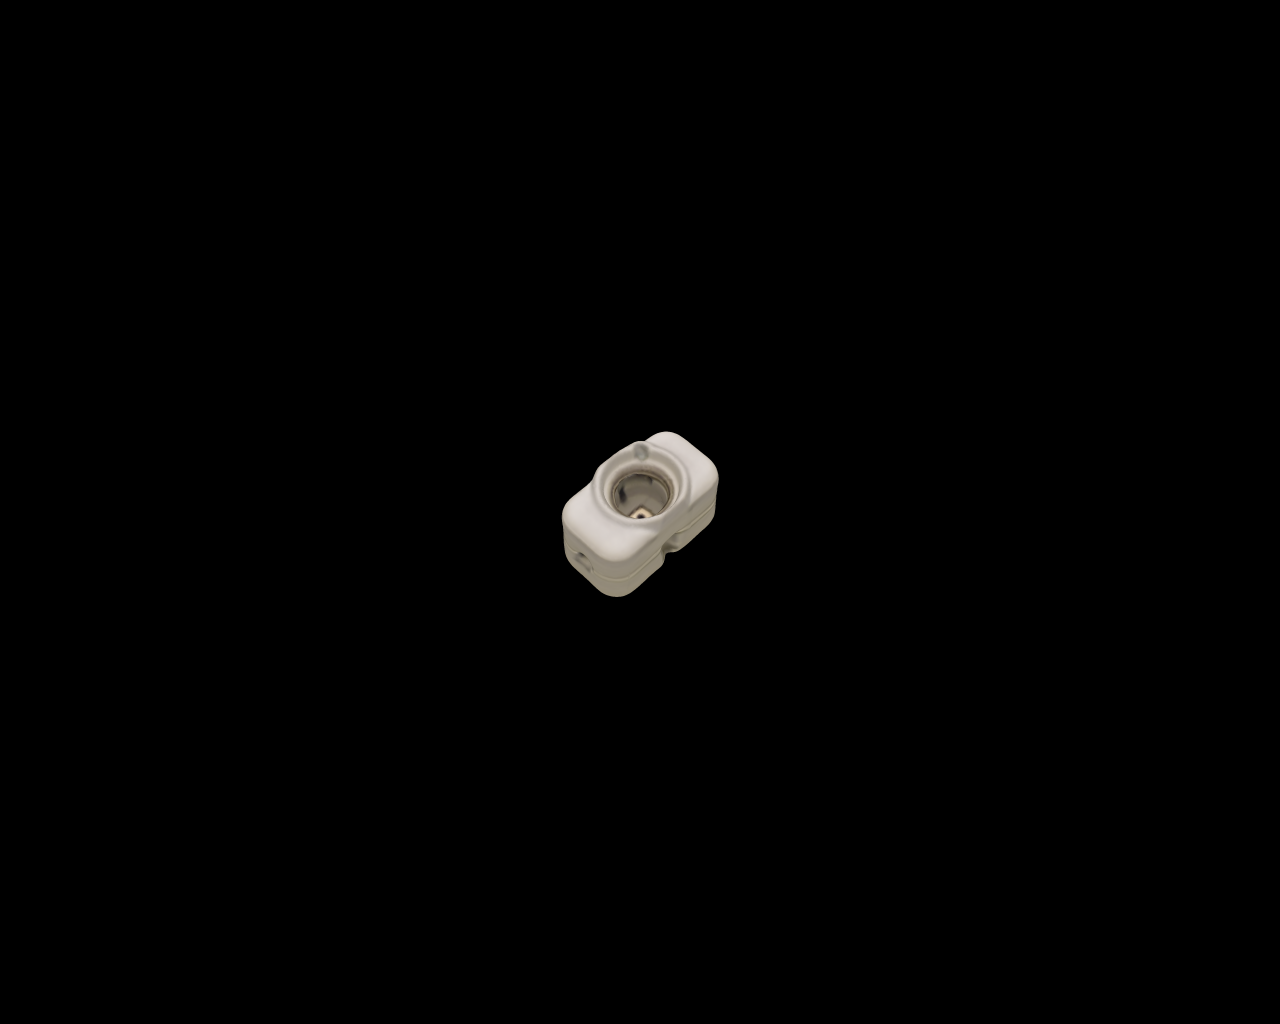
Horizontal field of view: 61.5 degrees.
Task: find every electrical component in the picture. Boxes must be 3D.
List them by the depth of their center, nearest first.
[{"bbox_3d":[0.001,-0.003,0.650,0.095,0.054,0.059,-39,-24,-22],"label":"electrical component"}]
